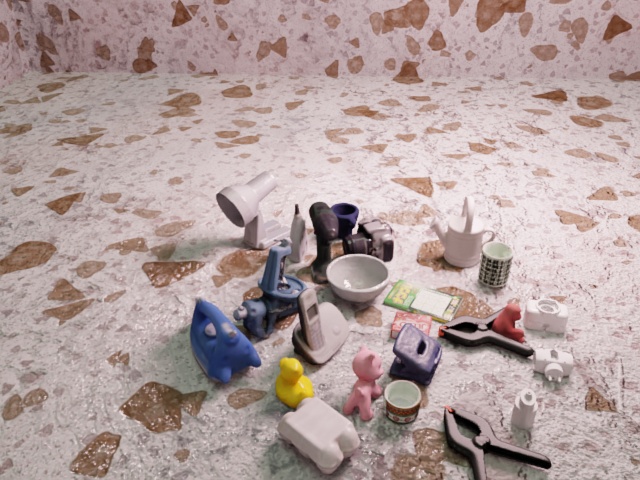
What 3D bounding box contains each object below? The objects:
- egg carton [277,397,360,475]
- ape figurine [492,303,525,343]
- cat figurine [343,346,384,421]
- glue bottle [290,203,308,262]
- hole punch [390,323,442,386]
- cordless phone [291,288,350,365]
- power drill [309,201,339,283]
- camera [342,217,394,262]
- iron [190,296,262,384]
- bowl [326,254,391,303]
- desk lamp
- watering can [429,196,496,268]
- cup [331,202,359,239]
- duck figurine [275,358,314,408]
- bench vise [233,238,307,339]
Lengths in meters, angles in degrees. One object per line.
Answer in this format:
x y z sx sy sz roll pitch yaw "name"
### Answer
-0.002 0.369 1.089 0.149 0.069 0.107 26 42 35 "egg carton"
0.445 0.189 1.337 0.076 0.092 0.078 7 34 12 "ape figurine"
0.092 0.283 1.176 0.067 0.118 0.128 10 34 16 "cat figurine"
-0.061 -0.026 1.609 0.037 0.173 0.078 10 34 16 "glue bottle"
0.213 0.247 1.253 0.100 0.091 0.109 13 35 20 "hole punch"
0.000 0.173 1.287 0.093 0.185 0.148 18 37 27 "cordless phone"
0.014 0.005 1.525 0.075 0.209 0.229 -7 33 -8 "power drill"
0.130 -0.006 1.640 0.137 0.101 0.143 -11 34 -15 "camera"
-0.238 0.200 1.292 0.119 0.141 0.257 -22 38 -29 "iron"
0.098 0.111 1.482 0.167 0.075 0.167 -1 33 1 "bowl"
-0.190 -0.084 1.665 0.204 0.214 0.117 -29 42 -36 "desk lamp"
0.394 -0.029 1.581 0.173 0.194 0.100 -8 33 -10 "watering can"
0.078 -0.046 1.708 0.092 0.095 0.117 -15 35 -20 "cup"
-0.055 0.291 1.197 0.078 0.086 0.104 -18 36 -24 "duck figurine"
-0.107 0.115 1.348 0.121 0.220 0.208 15 36 23 "bench vise"
